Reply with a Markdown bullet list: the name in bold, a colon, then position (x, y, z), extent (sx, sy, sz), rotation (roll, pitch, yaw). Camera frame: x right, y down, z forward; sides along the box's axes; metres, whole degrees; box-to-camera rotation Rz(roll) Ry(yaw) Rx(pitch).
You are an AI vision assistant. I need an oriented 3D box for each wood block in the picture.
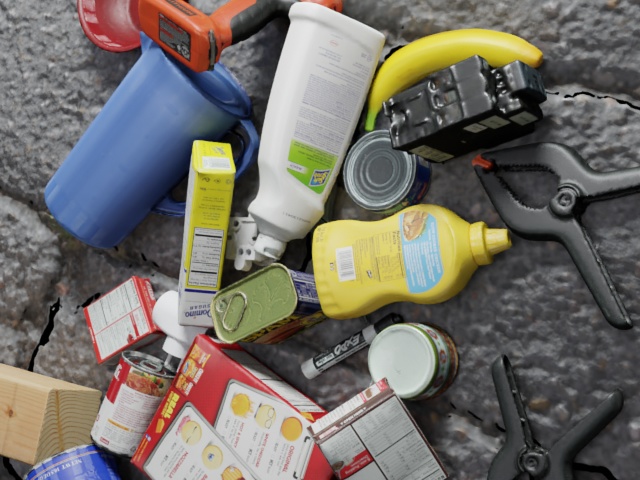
- **wood block**: position (-0.372, 0.201, 1.269), extent (0.206, 0.090, 0.091), rotation (9, 86, 32)

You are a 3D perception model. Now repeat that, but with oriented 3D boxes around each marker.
- **marker**: position (0.033, 0.106, 1.083), extent (0.121, 0.020, 0.020), rotation (-32, 67, 23)

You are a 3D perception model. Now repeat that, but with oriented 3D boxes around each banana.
- **banana**: position (0.123, -0.173, 1.066), extent (0.198, 0.037, 0.069), rotation (-19, 95, 29)

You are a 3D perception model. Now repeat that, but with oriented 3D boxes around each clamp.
- **clamp**: position (0.229, -0.022, 0.975), extent (0.210, 0.036, 0.164), rotation (21, 89, 30)
- **clamp**: position (0.188, 0.190, 0.965), extent (0.120, 0.039, 0.171), rotation (26, 96, 32)

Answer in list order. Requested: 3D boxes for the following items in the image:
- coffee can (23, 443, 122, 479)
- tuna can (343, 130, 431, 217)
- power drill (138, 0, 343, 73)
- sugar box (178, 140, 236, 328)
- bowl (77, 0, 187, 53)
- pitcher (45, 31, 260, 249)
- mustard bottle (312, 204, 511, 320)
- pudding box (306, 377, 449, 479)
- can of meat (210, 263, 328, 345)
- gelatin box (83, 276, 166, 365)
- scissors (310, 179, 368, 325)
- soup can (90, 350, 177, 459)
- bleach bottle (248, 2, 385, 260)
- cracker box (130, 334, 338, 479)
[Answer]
- **coffee can**: position (-0.255, 0.309, 1.174), extent (0.103, 0.102, 0.140), rotation (-36, 66, 21)
- **tuna can**: position (0.067, -0.068, 1.081), extent (0.086, 0.033, 0.086), rotation (-6, 79, 30)
- **power drill**: position (-0.097, -0.260, 1.134), extent (0.185, 0.187, 0.057), rotation (38, 144, 29)
- **sugar box**: position (-0.120, -0.006, 1.120), extent (0.048, 0.093, 0.176), rotation (3, 113, -9)
- **bowl**: position (-0.211, -0.294, 1.271), extent (0.162, 0.055, 0.162), rotation (-5, 80, 30)
- **pitcher**: position (-0.191, -0.098, 1.194), extent (0.243, 0.144, 0.149), rotation (-46, 43, 21)
- **mustard bottle**: position (0.090, 0.016, 1.034), extent (0.192, 0.058, 0.096), rotation (-12, 75, 23)
- **pudding box**: position (0.055, 0.198, 0.994), extent (0.090, 0.113, 0.039), rotation (-33, 22, -3)
- **can of meat**: position (-0.047, 0.069, 1.098), extent (0.102, 0.083, 0.057), rotation (-27, 69, 24)
- **gelatin box**: position (-0.226, 0.094, 1.233), extent (0.089, 0.030, 0.073), rotation (-31, 66, 24)
- **scissors**: position (-0.007, 0.001, 1.126), extent (0.096, 0.016, 0.202), rotation (-18, 73, 28)
- **soup can**: position (-0.206, 0.183, 1.185), extent (0.069, 0.068, 0.102), rotation (26, 96, 31)
- **bleach bottle**: position (-0.020, -0.105, 1.083), extent (0.068, 0.102, 0.251), rotation (23, 94, 64)
- **cracker box**: position (-0.074, 0.221, 1.099), extent (0.214, 0.072, 0.164), rotation (33, 100, 29)
